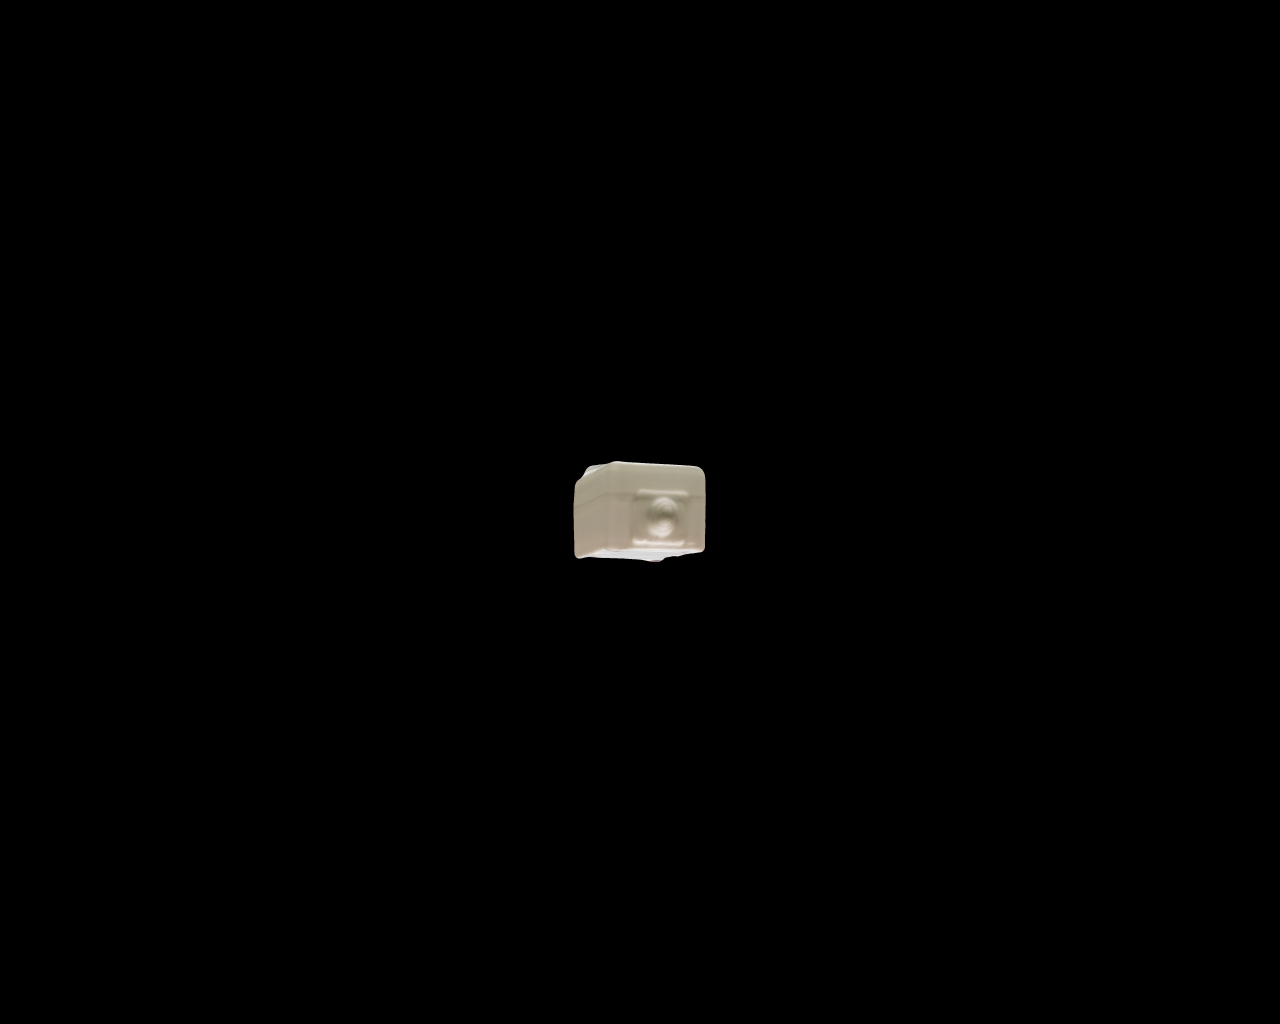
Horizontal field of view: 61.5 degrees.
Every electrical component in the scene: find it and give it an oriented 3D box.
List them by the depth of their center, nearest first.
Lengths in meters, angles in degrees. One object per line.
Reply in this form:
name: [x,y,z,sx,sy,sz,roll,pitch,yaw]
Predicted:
electrical component: [0.001,-0.003,0.650,0.062,0.061,0.096,2,-7,-19]
